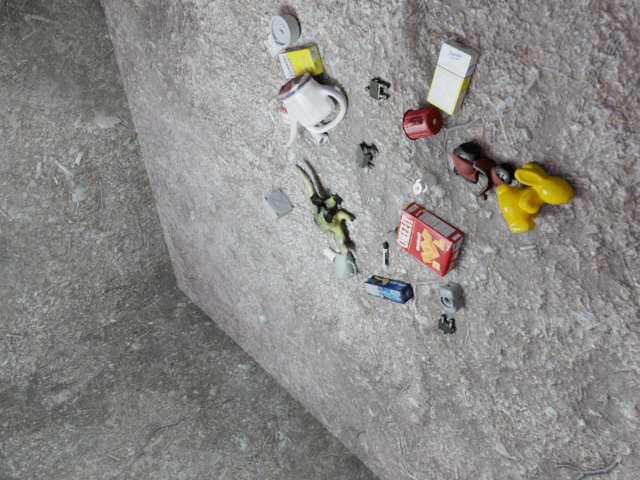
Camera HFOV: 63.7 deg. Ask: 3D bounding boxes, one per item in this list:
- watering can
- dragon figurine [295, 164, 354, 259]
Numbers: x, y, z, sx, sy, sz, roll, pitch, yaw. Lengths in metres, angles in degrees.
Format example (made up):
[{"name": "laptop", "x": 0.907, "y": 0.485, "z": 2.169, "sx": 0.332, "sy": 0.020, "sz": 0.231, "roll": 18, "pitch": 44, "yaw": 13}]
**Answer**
[{"name": "watering can", "x": -0.063, "y": -0.461, "z": 1.834, "sx": 0.344, "sy": 0.106, "sz": 0.222, "roll": -21, "pitch": -59, "yaw": 42}, {"name": "dragon figurine", "x": 0.006, "y": -0.106, "z": 2.100, "sx": 0.123, "sy": 0.414, "sz": 0.238, "roll": -30, "pitch": -14, "yaw": -23}]
